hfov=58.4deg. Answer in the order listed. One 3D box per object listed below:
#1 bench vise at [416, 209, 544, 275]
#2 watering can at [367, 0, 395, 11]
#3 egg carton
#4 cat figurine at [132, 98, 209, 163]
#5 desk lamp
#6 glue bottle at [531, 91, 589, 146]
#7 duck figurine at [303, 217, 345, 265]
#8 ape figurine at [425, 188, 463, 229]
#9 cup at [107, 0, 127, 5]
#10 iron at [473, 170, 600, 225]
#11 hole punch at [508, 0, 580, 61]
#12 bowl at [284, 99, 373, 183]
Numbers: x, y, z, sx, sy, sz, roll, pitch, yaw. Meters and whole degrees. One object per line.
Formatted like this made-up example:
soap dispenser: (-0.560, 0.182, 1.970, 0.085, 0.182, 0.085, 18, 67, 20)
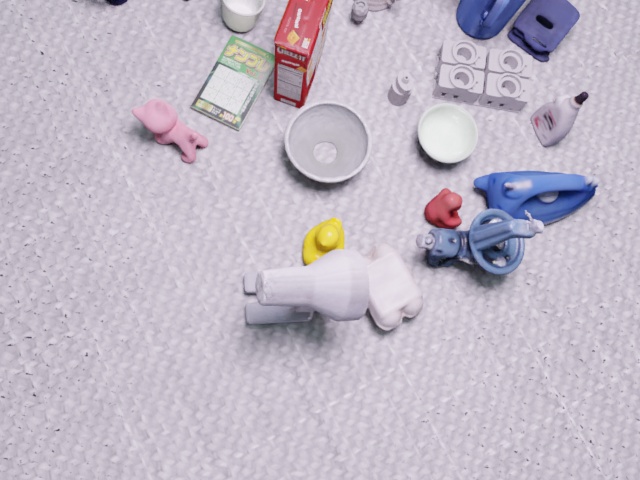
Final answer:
bench vise: (0.286, 0.010, 1.013, 0.207, 0.219, 0.121, -17, 80, -8)
watering can: (0.114, -0.557, 1.129, 0.173, 0.194, 0.101, 33, 77, 3)
egg carton: (0.122, 0.085, 1.060, 0.107, 0.069, 0.150, -29, 82, -10)
cat figurine: (-0.277, -0.213, 1.062, 0.128, 0.117, 0.067, 31, 77, 2)
desk lamp: (-0.030, 0.088, 0.972, 0.203, 0.213, 0.118, -4, 78, -6)
glue bottle: (0.468, -0.245, 1.107, 0.037, 0.173, 0.078, -22, 81, -9)
duck figurine: (0.010, 0.004, 1.058, 0.077, 0.086, 0.105, 29, 77, 2)
ape figurine: (0.243, -0.064, 1.090, 0.076, 0.092, 0.078, 4, 78, -4)
cup: (-0.422, -0.508, 1.122, 0.118, 0.095, 0.092, -1, 78, -5)
iron: (0.435, -0.096, 1.089, 0.258, 0.141, 0.118, -7, 79, -6)
hole punch: (0.465, -0.447, 1.190, 0.108, 0.091, 0.101, 37, 78, 3)
bowl: (0.015, -0.180, 1.103, 0.167, 0.074, 0.167, 1, 78, -5)
